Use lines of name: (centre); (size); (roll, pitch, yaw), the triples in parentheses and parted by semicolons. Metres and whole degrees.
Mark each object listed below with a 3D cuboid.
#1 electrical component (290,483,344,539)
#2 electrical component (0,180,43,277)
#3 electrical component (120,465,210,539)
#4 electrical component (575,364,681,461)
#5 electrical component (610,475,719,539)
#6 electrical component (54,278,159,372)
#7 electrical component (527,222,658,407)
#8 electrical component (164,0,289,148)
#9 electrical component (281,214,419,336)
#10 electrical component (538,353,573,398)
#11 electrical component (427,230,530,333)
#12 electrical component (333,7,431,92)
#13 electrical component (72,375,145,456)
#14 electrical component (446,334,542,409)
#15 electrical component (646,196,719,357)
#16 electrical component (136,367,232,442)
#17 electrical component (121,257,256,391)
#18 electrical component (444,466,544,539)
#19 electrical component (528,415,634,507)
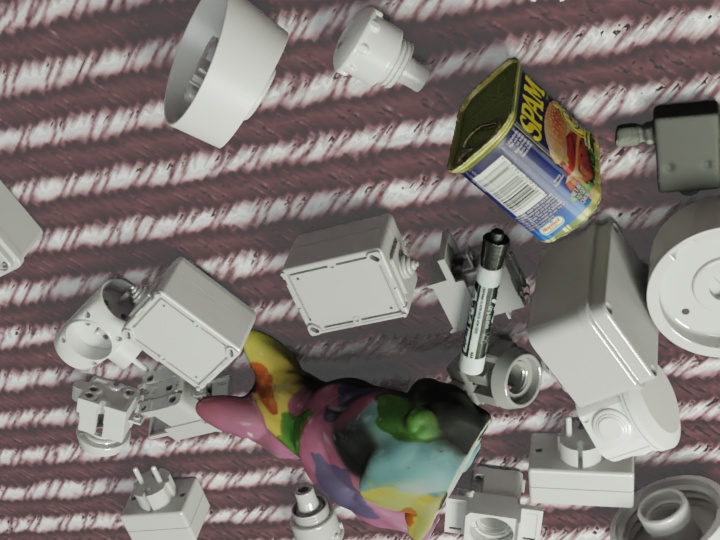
electrical component: (-0.044, 0.224, 0.981); (0.048, 0.048, 0.062); (-7, 116, 18)
electrical component: (-0.332, -0.037, 0.857); (0.109, 0.056, 0.108); (-23, 117, 26)
electrical component: (-0.188, 0.212, 1.004); (0.066, 0.047, 0.076); (-8, 121, 17)
electrical component: (0.204, 0.102, 0.815); (0.051, 0.080, 0.080); (-28, 114, 34)
electrical component: (0.254, 0.211, 0.865); (0.108, 0.108, 0.060); (-21, 111, 25)
electrical component: (-0.203, 0.057, 0.900); (0.079, 0.044, 0.077); (40, 124, -15)
electrical component: (0.166, 0.029, 0.751); (0.057, 0.113, 0.078); (-26, 115, 31)
electrical component: (-0.092, -0.133, 0.711); (0.064, 0.099, 0.099); (30, 126, -16)
electrical component: (0.000, 0.000, 0.802); (0.096, 0.061, 0.061); (-13, 120, 21)
electrical component: (0.156, 0.066, 0.805); (0.040, 0.078, 0.040); (-2, 128, -3)
electrical component: (0.089, 0.009, 0.800); (0.064, 0.042, 0.081); (-18, 119, 20)
electrical component: (0.017, -0.140, 0.711); (0.062, 0.048, 0.048); (28, 126, -16)
electrical component: (-0.226, 0.132, 0.958); (0.066, 0.048, 0.055); (17, 119, 2)
electrical component: (0.106, 0.080, 0.829); (0.055, 0.066, 0.048); (10, 136, 50)
electrical component: (0.252, 0.000, 0.742); (0.108, 0.060, 0.108); (5, 125, 8)
electrical component: (-0.152, 0.112, 0.915); (0.081, 0.042, 0.064); (-17, 143, 23)
electrical component: (-0.140, 0.037, 0.861); (0.096, 0.061, 0.062); (38, 124, -14)
electrical component: (0.115, 0.203, 0.915); (0.081, 0.063, 0.042); (7, 127, 9)
electrical component: (0.180, 0.148, 0.874); (0.083, 0.047, 0.075); (0, 123, 13)
